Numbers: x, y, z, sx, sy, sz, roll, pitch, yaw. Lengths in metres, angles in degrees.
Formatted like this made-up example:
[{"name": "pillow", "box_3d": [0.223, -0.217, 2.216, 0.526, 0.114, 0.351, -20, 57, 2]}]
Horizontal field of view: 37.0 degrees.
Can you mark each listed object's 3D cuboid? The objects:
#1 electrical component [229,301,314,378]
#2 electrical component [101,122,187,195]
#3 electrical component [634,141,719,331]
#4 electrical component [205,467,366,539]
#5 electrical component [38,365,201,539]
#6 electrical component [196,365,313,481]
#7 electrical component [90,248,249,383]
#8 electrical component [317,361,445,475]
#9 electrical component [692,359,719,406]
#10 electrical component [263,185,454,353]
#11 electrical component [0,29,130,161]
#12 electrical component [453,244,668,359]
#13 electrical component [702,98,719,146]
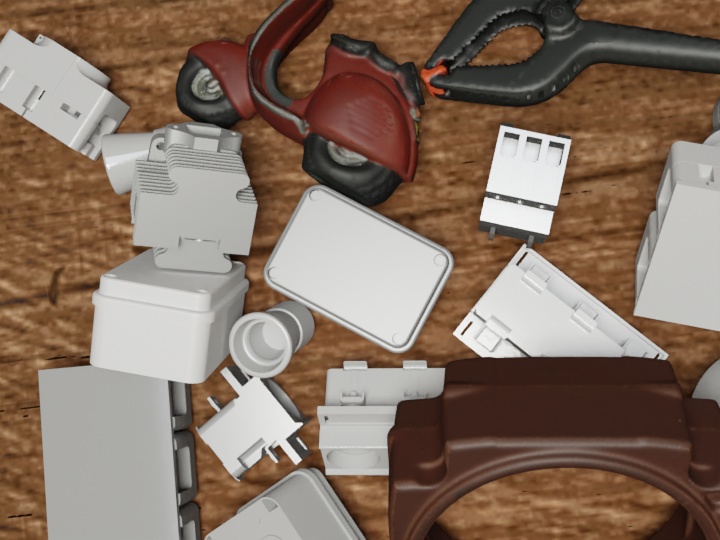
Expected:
[{"name": "electrical component", "box_3d": [-0.057, 0.044, 0.732, 0.044, 0.065, 0.044, 3, 101, 16]}, {"name": "electrical component", "box_3d": [-0.145, -0.082, 0.763, 0.065, 0.044, 0.044, -13, 84, -1]}, {"name": "electrical component", "box_3d": [0.279, -0.012, 0.681, 0.186, 0.060, 0.105, 11, 130, 6]}, {"name": "electrical component", "box_3d": [-0.037, 0.197, 0.710, 0.078, 0.057, 0.113, -38, 82, 30]}, {"name": "electrical component", "box_3d": [-0.162, 0.139, 0.735, 0.089, 0.062, 0.150, -5, 85, 5]}, {"name": "electrical component", "box_3d": [-0.073, 0.107, 0.741, 0.064, 0.042, 0.081, -41, 83, 5]}, {"name": "electrical component", "box_3d": [-0.124, 0.027, 0.711, 0.078, 0.113, 0.057, 9, 102, 6]}, {"name": "electrical component", "box_3d": [0.037, 0.099, 0.717, 0.121, 0.078, 0.063, -1, 56, 5]}, {"name": "electrical component", "box_3d": [0.266, 0.100, 0.697, 0.108, 0.060, 0.108, -1, 93, -13]}, {"name": "electrical component", "box_3d": [0.000, 0.000, 0.735, 0.113, 0.057, 0.078, 28, 88, 7]}, {"name": "electrical component", "box_3d": [-0.216, -0.128, 0.767, 0.089, 0.050, 0.055, 32, 89, 7]}, {"name": "electrical component", "box_3d": [0.134, 0.049, 0.716, 0.121, 0.063, 0.078, 38, 89, 7]}, {"name": "electrical component", "box_3d": [0.268, -0.107, 0.711, 0.052, 0.074, 0.138, 26, 88, 7]}]
